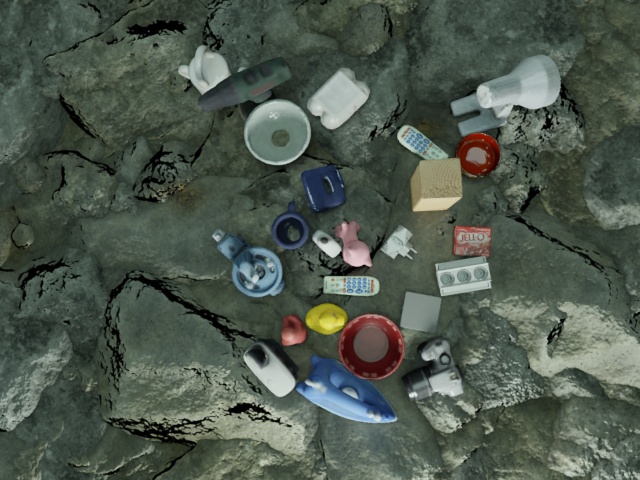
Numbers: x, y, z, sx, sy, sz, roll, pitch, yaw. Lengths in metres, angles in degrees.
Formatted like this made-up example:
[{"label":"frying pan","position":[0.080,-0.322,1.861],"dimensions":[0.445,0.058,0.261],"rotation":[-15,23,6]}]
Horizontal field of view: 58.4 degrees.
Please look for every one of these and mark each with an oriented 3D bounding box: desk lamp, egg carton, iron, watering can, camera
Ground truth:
[{"label":"desk lamp","position":[0.436,-0.338,1.359],"dimensions":[0.203,0.213,0.118],"rotation":[-19,85,2]},{"label":"egg carton","position":[0.048,-0.358,1.454],"dimensions":[0.107,0.069,0.150],"rotation":[44,89,5]},{"label":"iron","position":[0.072,0.378,1.363],"dimensions":[0.258,0.141,0.119],"rotation":[26,88,5]},{"label":"watering can","position":[-0.263,-0.413,1.412],"dimensions":[0.173,0.194,0.101],"rotation":[-13,85,2]},{"label":"camera","position":[0.264,0.322,1.377],"dimensions":[0.137,0.101,0.143],"rotation":[-21,85,2]}]

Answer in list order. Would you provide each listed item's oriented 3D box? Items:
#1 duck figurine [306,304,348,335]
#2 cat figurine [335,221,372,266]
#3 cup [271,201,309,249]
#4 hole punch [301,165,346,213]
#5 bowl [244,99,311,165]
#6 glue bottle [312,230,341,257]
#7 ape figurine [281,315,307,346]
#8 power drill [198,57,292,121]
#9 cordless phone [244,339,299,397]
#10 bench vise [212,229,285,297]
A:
[{"label":"duck figurine","position":[0.015,0.196,1.407],"dimensions":[0.104,0.086,0.077],"rotation":[0,86,3]},{"label":"cat figurine","position":[0.081,0.012,1.401],"dimensions":[0.067,0.118,0.128],"rotation":[-21,85,2]},{"label":"cup","position":[-0.069,-0.034,1.424],"dimensions":[0.091,0.095,0.118],"rotation":[2,86,3]},{"label":"hole punch","position":[0.010,-0.131,1.428],"dimensions":[0.101,0.091,0.109],"rotation":[-20,85,2]},{"label":"bowl","position":[-0.103,-0.266,1.452],"dimensions":[0.167,0.075,0.167],"rotation":[0,86,3]},{"label":"glue bottle","position":[0.013,0.005,1.377],"dimensions":[0.078,0.173,0.037],"rotation":[39,89,5]},{"label":"ape figurine","position":[-0.071,0.227,1.406],"dimensions":[0.076,0.092,0.078],"rotation":[35,88,5]},{"label":"power drill","position":[-0.172,-0.354,1.395],"dimensions":[0.229,0.208,0.075],"rotation":[-30,84,1]},{"label":"cordless phone","position":[-0.124,0.309,1.356],"dimensions":[0.147,0.185,0.094],"rotation":[44,89,5]},{"label":"bench vise","position":[-0.185,0.060,1.360],"dimensions":[0.207,0.220,0.121],"rotation":[25,88,5]}]
